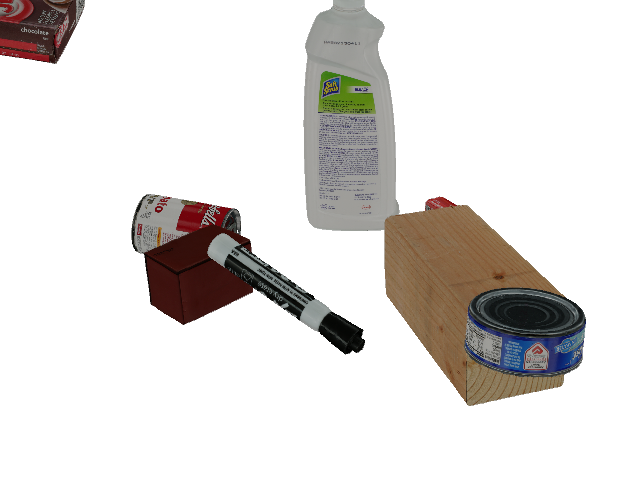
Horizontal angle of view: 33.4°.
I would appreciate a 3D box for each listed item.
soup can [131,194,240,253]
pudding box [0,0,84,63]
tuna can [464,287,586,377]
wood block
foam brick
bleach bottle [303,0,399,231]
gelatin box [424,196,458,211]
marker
[{"bbox_3d":[-0.145,-0.010,1.156,0.102,0.068,0.068,11,2,13],"label":"soup can"},{"bbox_3d":[-0.247,-0.191,0.876,0.090,0.039,0.113,9,35,-3],"label":"pudding box"},{"bbox_3d":[0.149,0.065,0.775,0.086,0.034,0.086,1,21,-1],"label":"tuna can"},{"bbox_3d":[0.134,0.051,0.970,0.090,0.090,0.206,-9,26,-13],"label":"wood block"},{"bbox_3d":[-0.103,0.027,0.914,0.078,0.051,0.053,-24,33,-35],"label":"foam brick"},{"bbox_3d":[0.034,-0.132,1.077,0.102,0.251,0.068,0,30,-2],"label":"bleach bottle"},{"bbox_3d":[0.152,0.003,1.254,0.030,0.089,0.073,-16,33,-29],"label":"gelatin box"},{"bbox_3d":[-0.021,0.034,0.675,0.121,0.020,0.020,34,14,22],"label":"marker"}]
